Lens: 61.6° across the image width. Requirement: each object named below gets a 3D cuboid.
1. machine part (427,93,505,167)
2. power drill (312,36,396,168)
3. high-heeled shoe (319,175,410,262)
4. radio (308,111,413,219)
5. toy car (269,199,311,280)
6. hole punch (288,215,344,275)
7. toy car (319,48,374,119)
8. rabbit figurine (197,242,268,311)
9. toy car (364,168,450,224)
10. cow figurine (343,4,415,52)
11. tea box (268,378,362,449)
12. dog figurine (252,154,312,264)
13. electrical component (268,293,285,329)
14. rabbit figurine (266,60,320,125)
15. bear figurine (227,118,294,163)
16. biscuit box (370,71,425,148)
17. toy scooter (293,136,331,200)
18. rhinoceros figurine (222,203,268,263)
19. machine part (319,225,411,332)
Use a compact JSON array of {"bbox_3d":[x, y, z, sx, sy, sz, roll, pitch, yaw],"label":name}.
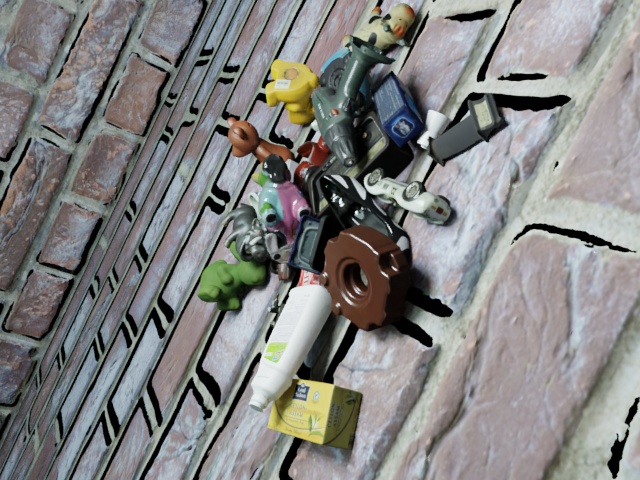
[{"bbox_3d":[0.244,-0.185,0.913,0.139,0.039,0.084,-36,51,35],"label":"machine part"},{"bbox_3d":[0.065,-0.276,1.048,0.207,0.086,0.232,-67,30,30],"label":"power drill"},{"bbox_3d":[0.073,-0.020,0.950,0.086,0.145,0.249,-47,35,29],"label":"high-heeled shoe"},{"bbox_3d":[0.073,-0.142,1.096,0.229,0.073,0.131,-43,39,29],"label":"radio"},{"bbox_3d":[-0.069,-0.007,1.236,0.089,0.053,0.202,-9,61,50],"label":"toy car"},{"bbox_3d":[0.009,0.015,1.045,0.092,0.115,0.142,1,72,49],"label":"hole punch"},{"bbox_3d":[0.074,-0.336,1.193,0.109,0.103,0.161,-29,72,45],"label":"toy car"},{"bbox_3d":[-0.195,0.087,1.331,0.170,0.121,0.159,-18,46,27],"label":"rabbit figurine"},{"bbox_3d":[0.149,-0.078,0.945,0.056,0.073,0.202,-63,32,3],"label":"toy car"},{"bbox_3d":[0.131,-0.459,1.213,0.195,0.085,0.127,-29,41,40],"label":"cow figurine"},{"bbox_3d":[-0.013,0.298,0.938,0.170,0.068,0.098,-14,58,52],"label":"tea box"},{"bbox_3d":[-0.088,-0.076,1.168,0.219,0.108,0.191,-113,16,-50],"label":"dog figurine"},{"bbox_3d":[-0.076,0.161,1.140,0.102,0.045,0.078,21,86,58],"label":"electrical component"},{"bbox_3d":[-0.046,-0.361,1.359,0.162,0.173,0.122,-2,60,6],"label":"rabbit figurine"},{"bbox_3d":[-0.168,-0.219,1.383,0.132,0.195,0.120,-58,36,14],"label":"bear figurine"},{"bbox_3d":[0.146,-0.255,1.034,0.063,0.059,0.203,-38,27,23],"label":"biscuit box"},{"bbox_3d":[-0.020,-0.178,1.257,0.135,0.075,0.184,6,71,56],"label":"toy scooter"},{"bbox_3d":[-0.165,-0.011,1.267,0.112,0.073,0.190,-35,41,7],"label":"rhinoceros figurine"},{"bbox_3d":[0.073,0.064,0.901,0.180,0.056,0.179,21,118,47],"label":"machine part"}]
